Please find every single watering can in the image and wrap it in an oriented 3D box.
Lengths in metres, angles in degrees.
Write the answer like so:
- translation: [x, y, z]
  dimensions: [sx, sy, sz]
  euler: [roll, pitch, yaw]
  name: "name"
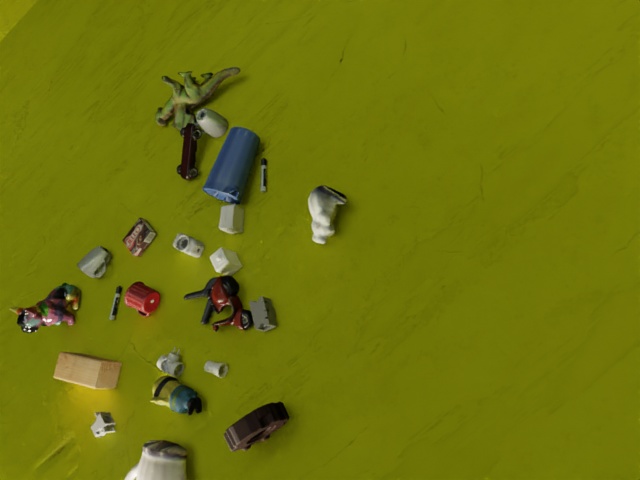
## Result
- translation: [-0.429, 0.705, 1.477]
  dimensions: [0.347, 0.103, 0.227]
  euler: [0, 74, 28]
  name: "watering can"

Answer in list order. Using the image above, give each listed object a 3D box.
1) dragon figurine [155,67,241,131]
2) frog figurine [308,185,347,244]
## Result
- translation: [-0.471, -0.508, 1.927]
  dimensions: [0.410, 0.122, 0.243]
  euler: [1, 91, 28]
  name: "dragon figurine"
- translation: [0.005, -0.077, 1.526]
  dimensions: [0.158, 0.122, 0.139]
  euler: [-58, 26, 10]
  name: "frog figurine"
